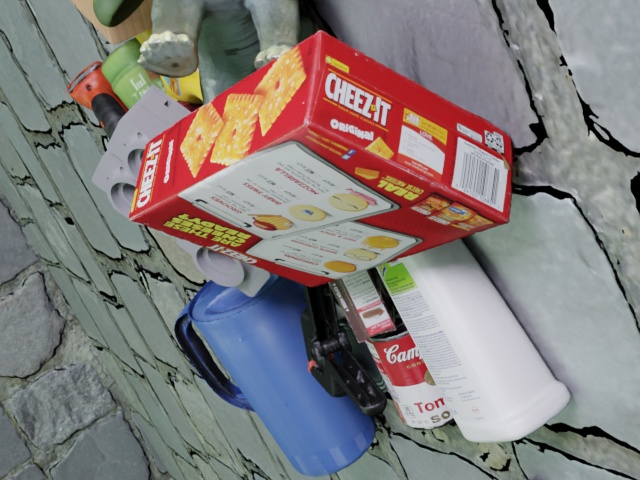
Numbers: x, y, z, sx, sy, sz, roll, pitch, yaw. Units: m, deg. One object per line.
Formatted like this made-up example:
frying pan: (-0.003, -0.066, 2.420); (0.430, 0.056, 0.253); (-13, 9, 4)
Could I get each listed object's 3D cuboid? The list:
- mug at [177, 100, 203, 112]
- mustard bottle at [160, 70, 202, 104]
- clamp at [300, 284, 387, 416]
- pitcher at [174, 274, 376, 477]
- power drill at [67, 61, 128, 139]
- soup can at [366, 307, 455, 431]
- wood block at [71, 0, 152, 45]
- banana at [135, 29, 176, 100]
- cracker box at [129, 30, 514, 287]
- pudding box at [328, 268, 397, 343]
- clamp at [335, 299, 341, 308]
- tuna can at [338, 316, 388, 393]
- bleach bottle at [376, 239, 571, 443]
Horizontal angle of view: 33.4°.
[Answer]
mug: (-0.095, -0.092, 1.042); (0.117, 0.093, 0.082); (32, 166, -25)
mustard bottle: (-0.106, -0.170, 0.960); (0.192, 0.058, 0.096); (22, 112, 59)
clamp: (0.014, 0.108, 1.015); (0.210, 0.036, 0.164); (99, 151, -67)
pitcher: (-0.043, 0.143, 1.185); (0.149, 0.144, 0.243); (17, 139, 61)
power drill: (-0.205, -0.112, 1.244); (0.188, 0.057, 0.184); (52, -172, 29)
soup can: (0.085, 0.107, 0.933); (0.069, 0.068, 0.102); (19, 138, 60)
wood block: (-0.186, -0.289, 0.942); (0.091, 0.090, 0.206); (47, 158, 29)
banana: (-0.160, -0.181, 1.079); (0.037, 0.069, 0.198); (-21, 94, 38)
cracker box: (-0.004, -0.042, 0.714); (0.164, 0.072, 0.214); (22, 154, -31)
pudding box: (0.031, 0.024, 0.911); (0.090, 0.039, 0.113); (62, -167, -17)
clamp: (-0.007, 0.001, 1.029); (0.171, 0.039, 0.120); (62, 160, -13)
tuna can: (0.052, 0.108, 1.061); (0.086, 0.033, 0.086); (47, 158, 26)
bleach bottle: (0.090, 0.033, 0.823); (0.251, 0.068, 0.103); (60, 157, 0)
